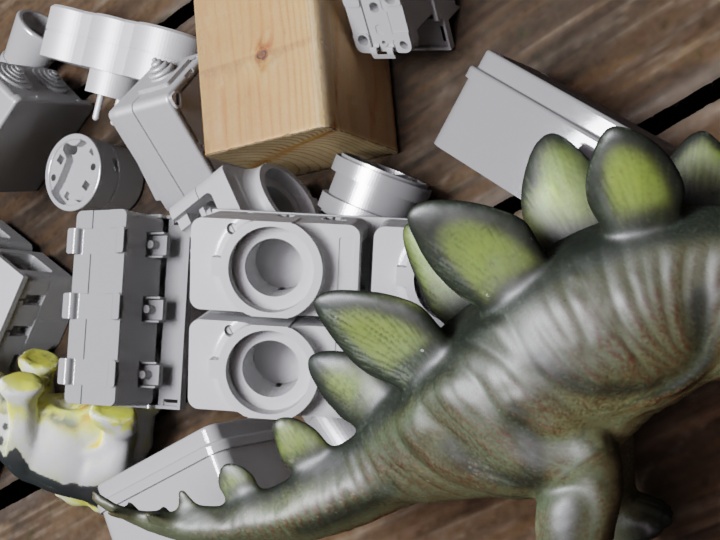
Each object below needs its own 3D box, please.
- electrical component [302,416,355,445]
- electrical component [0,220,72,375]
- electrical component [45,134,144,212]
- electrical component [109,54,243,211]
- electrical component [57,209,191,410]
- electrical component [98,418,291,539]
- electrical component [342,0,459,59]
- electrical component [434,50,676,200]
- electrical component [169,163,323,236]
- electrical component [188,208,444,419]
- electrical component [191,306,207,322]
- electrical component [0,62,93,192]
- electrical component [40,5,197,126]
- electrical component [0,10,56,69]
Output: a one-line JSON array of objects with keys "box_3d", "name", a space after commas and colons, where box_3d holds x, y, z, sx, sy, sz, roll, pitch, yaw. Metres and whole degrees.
[{"box_3d": [-0.016, 0.089, 0.660, 0.040, 0.040, 0.078, -46, 65, 21], "name": "electrical component"}, {"box_3d": [-0.300, 0.063, 0.828, 0.105, 0.060, 0.186, 33, 103, 30], "name": "electrical component"}, {"box_3d": [-0.191, -0.067, 0.778, 0.055, 0.047, 0.055, -3, 85, 32], "name": "electrical component"}, {"box_3d": [-0.117, -0.094, 0.700, 0.061, 0.061, 0.096, -9, 124, 31], "name": "electrical component"}, {"box_3d": [-0.148, 0.025, 0.676, 0.079, 0.063, 0.121, 0, 84, 29], "name": "electrical component"}, {"box_3d": [-0.102, 0.141, 0.688, 0.113, 0.078, 0.057, -30, 74, 27], "name": "electrical component"}, {"box_3d": [0.023, -0.161, 0.635, 0.042, 0.063, 0.081, 7, 132, 33], "name": "electrical component"}, {"box_3d": [0.108, -0.064, 0.573, 0.113, 0.078, 0.057, 37, 108, 29], "name": "electrical component"}, {"box_3d": [-0.063, -0.029, 0.670, 0.056, 0.089, 0.050, -35, 69, 25], "name": "electrical component"}, {"box_3d": [0.004, 0.026, 0.586, 0.186, 0.060, 0.105, 3, 98, 5], "name": "electrical component"}, {"box_3d": [-0.122, -0.009, 0.731, 0.066, 0.047, 0.076, 35, 103, 28], "name": "electrical component"}, {"box_3d": [-0.261, -0.106, 0.796, 0.048, 0.100, 0.099, 45, 109, 13], "name": "electrical component"}, {"box_3d": [-0.175, -0.141, 0.771, 0.138, 0.052, 0.073, 18, 96, 31], "name": "electrical component"}, {"box_3d": [-0.259, -0.162, 0.833, 0.065, 0.044, 0.044, -50, 63, 24], "name": "electrical component"}]
